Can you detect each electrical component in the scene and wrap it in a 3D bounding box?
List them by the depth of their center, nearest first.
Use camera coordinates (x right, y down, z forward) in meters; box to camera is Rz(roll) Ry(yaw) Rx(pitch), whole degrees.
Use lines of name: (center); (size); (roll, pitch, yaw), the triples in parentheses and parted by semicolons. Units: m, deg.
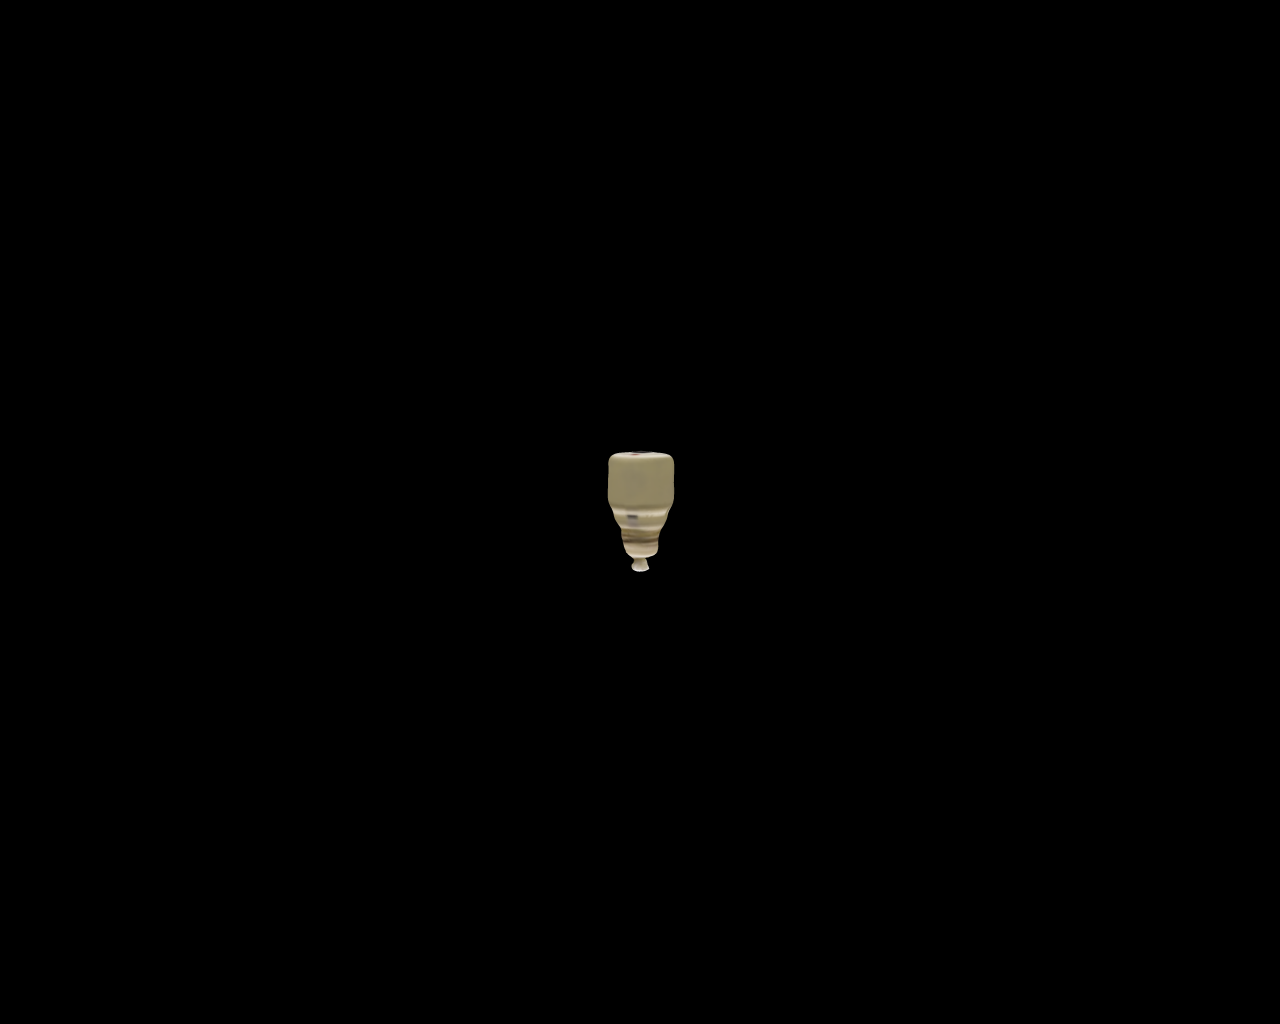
electrical component: (0.001, -0.003, 0.650); (0.040, 0.078, 0.040); (0, 7, 0)
